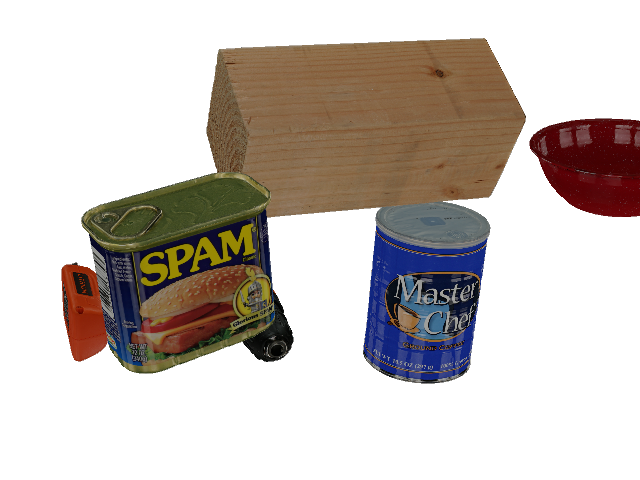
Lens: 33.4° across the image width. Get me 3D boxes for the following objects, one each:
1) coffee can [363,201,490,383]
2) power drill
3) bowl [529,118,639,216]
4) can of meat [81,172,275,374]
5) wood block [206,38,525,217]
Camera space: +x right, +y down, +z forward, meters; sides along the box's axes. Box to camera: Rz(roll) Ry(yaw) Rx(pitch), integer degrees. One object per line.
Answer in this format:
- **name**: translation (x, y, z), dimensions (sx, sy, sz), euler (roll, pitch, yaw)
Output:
- **coffee can**: translation (0.096, 0.045, 0.981), dimensions (0.103, 0.140, 0.103), euler (4, 23, -2)
- **power drill**: translation (-0.130, 0.062, 0.949), dimensions (0.187, 0.057, 0.185), euler (-3, 22, -19)
- **bowl**: translation (0.274, -0.064, 0.989), dimensions (0.162, 0.055, 0.162), euler (-2, 24, 1)
- **can of meat**: translation (-0.076, 0.018, 0.603), dimensions (0.101, 0.084, 0.058), euler (-18, 31, -26)
- **wood block**: translation (0.030, -0.084, 0.780), dimensions (0.205, 0.091, 0.090), euler (-6, -37, -18)
